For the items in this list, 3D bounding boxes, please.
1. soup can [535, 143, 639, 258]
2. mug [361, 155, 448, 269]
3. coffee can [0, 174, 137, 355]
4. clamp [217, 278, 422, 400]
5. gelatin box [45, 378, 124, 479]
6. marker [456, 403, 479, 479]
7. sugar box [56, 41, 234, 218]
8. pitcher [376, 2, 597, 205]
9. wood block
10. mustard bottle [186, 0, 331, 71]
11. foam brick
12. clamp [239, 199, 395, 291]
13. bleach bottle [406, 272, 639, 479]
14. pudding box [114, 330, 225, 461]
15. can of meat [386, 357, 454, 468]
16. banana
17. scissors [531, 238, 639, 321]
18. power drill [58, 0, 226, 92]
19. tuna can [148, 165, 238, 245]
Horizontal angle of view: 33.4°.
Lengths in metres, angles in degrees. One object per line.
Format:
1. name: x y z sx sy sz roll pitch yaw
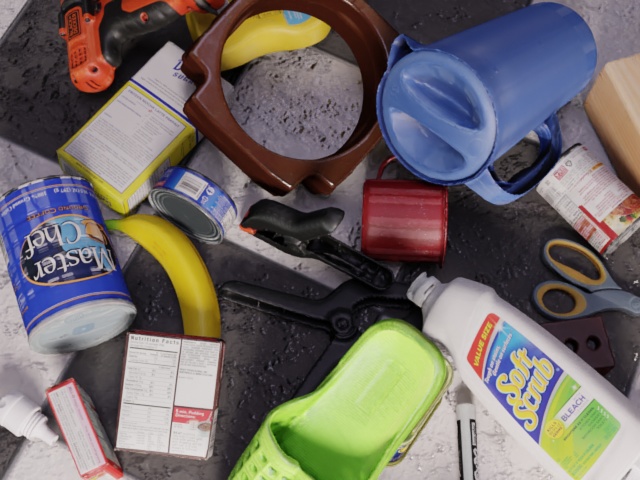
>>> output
1. soup can: 0.278 -0.041 1.086 0.068 0.068 0.102 -38 74 -17
2. mug: 0.083 -0.031 1.058 0.081 0.093 0.117 2 80 3
3. coffee can: -0.244 0.024 1.012 0.102 0.103 0.140 -19 69 -11
4. clamp: 0.012 0.081 1.037 0.209 0.036 0.164 -23 69 -15
5. gelatin box: -0.213 0.176 0.965 0.030 0.073 0.089 -26 72 -9
6. marker: 0.139 0.214 0.999 0.020 0.020 0.121 2 67 -3
7. sugar box: -0.178 -0.116 1.105 0.093 0.048 0.176 37 66 11
8. pitcher: 0.181 -0.147 1.059 0.145 0.149 0.242 22 37 33
9. wood block: 0.363 -0.086 1.097 0.090 0.091 0.206 -18 70 -9
10. mustard bottle: -0.045 -0.246 1.157 0.191 0.058 0.096 -17 57 -11
11. foam brick: 0.236 0.109 1.030 0.078 0.051 0.053 -8 68 -7
12. clamp: -0.007 0.001 1.037 0.172 0.120 0.039 14 60 50
13. bleach bottle: 0.177 0.125 0.971 0.251 0.068 0.102 40 99 18
14. pudding box: -0.139 0.142 0.987 0.090 0.039 0.113 6 85 0
15. can of meat: 0.077 0.152 0.986 0.057 0.084 0.102 34 69 10
16. banana: -0.140 0.043 1.048 0.069 0.037 0.198 -37 71 6
17. scissors: 0.298 0.076 1.067 0.202 0.016 0.096 38 72 12
18. power drill: -0.193 -0.265 1.118 0.188 0.057 0.184 -24 63 25
19. tuna can: -0.124 -0.034 1.052 0.086 0.086 0.033 28 67 8
